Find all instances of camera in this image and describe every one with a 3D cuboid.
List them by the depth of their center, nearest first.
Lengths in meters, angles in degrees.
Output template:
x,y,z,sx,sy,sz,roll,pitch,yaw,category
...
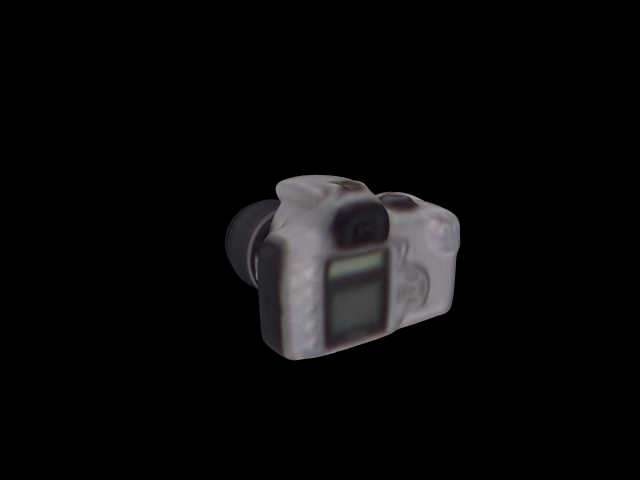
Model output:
x,y,z,sx,sy,sz,roll,pitch,yaw,category
0.004,0.001,0.400,0.143,0.101,0.136,-11,19,-34,camera
